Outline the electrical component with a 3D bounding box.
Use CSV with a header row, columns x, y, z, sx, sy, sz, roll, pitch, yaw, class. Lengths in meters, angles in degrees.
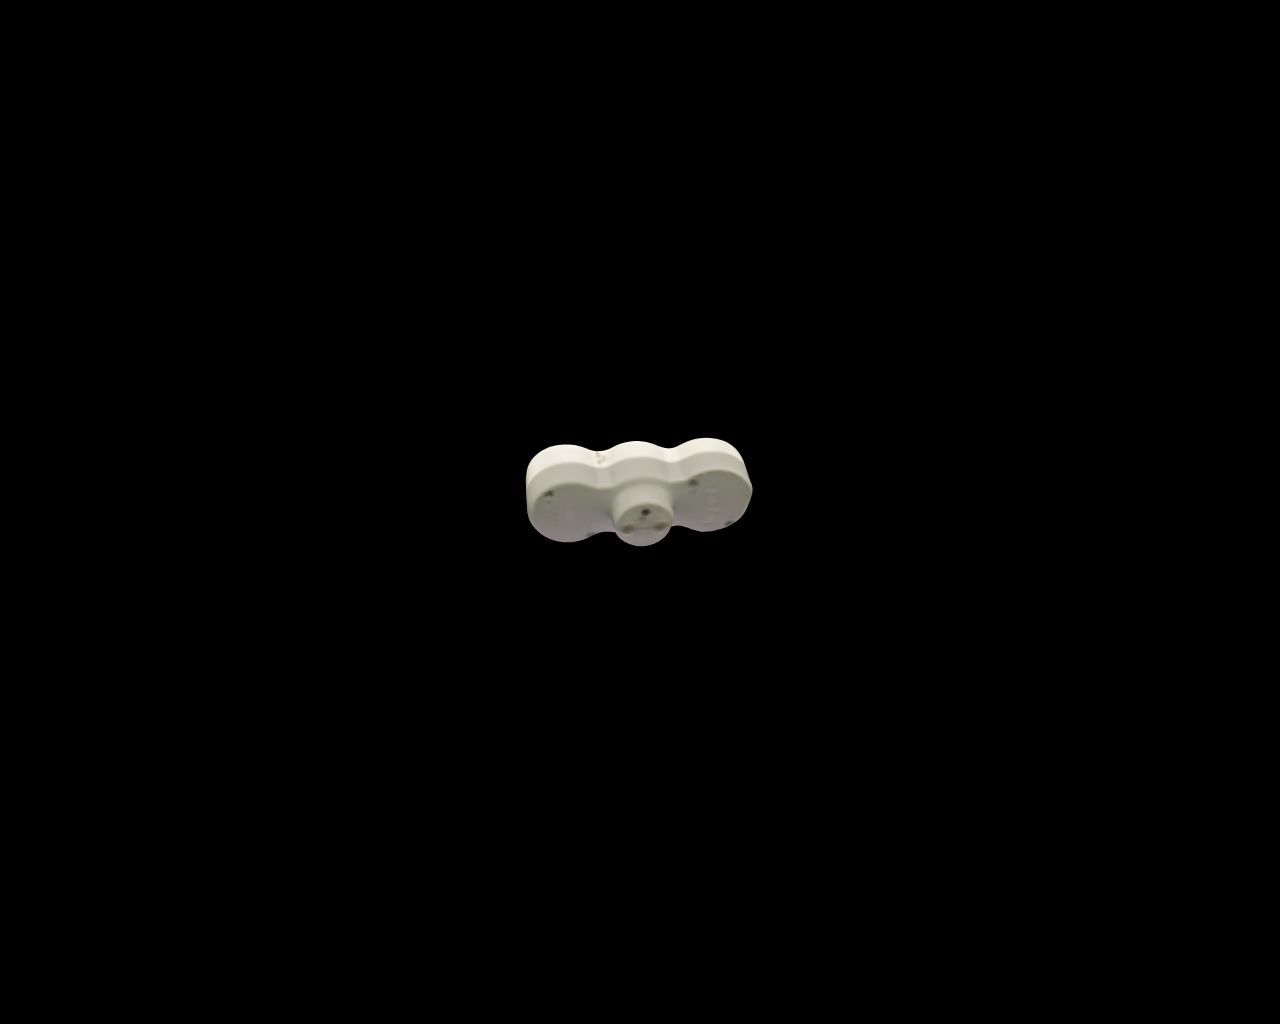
x,y,z,sx,sy,sz,roll,pitch,yaw,class
0.001,-0.003,0.650,0.138,0.052,0.074,-4,39,-4,electrical component
